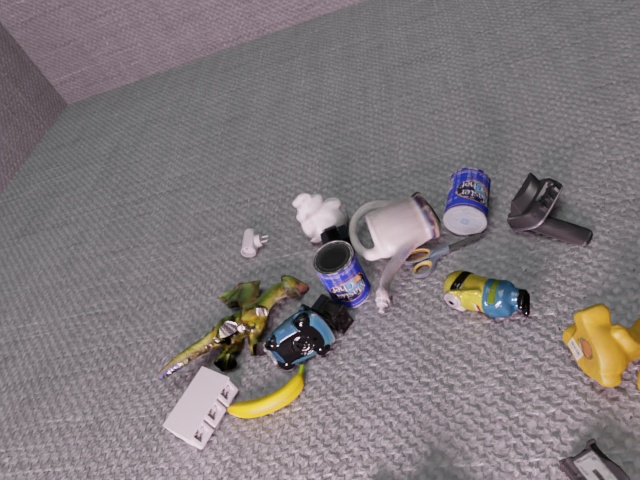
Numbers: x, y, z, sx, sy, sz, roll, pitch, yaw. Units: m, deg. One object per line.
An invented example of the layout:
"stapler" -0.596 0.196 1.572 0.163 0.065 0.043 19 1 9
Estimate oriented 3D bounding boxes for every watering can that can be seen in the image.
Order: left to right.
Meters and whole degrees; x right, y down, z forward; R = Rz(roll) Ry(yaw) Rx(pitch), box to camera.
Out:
"watering can" 0.193 -0.004 1.268 0.224 0.102 0.355 -22 37 4

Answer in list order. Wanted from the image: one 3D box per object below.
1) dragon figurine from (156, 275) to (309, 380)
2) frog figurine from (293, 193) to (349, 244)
"dragon figurine" -0.221 0.199 1.316 0.410 0.120 0.247 -22 25 4
"frog figurine" 0.004 -0.070 1.400 0.138 0.156 0.124 -39 43 -12
